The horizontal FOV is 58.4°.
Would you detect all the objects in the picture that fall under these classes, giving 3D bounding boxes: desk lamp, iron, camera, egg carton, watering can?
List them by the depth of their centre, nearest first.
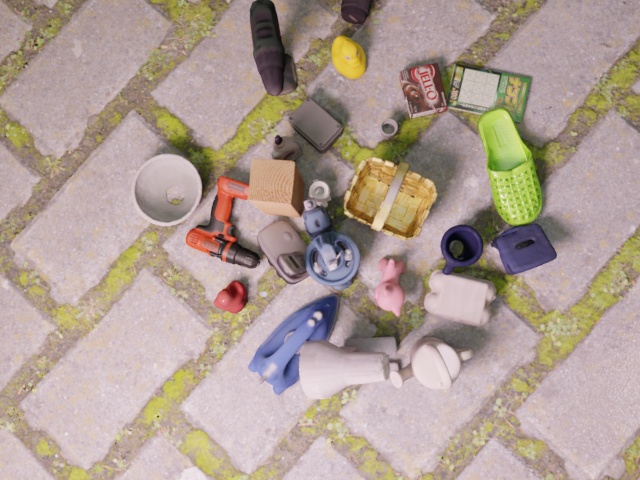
[{"bbox_3d":[0.236,0.266,1.200,0.173,0.194,0.101,-41,83,0],"label":"watering can"},{"bbox_3d":[0.067,0.261,1.203,0.203,0.213,0.118,-6,84,4],"label":"desk lamp"},{"bbox_3d":[-0.049,0.218,1.251,0.118,0.141,0.258,40,89,7],"label":"iron"},{"bbox_3d":[0.310,0.129,1.270,0.150,0.069,0.107,12,86,5],"label":"egg carton"},{"bbox_3d":[0.075,-0.588,1.334,0.143,0.101,0.137,12,86,5],"label":"camera"}]

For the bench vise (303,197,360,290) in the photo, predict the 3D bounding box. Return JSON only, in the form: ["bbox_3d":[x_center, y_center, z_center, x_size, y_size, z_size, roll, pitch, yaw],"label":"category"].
[{"bbox_3d":[0.002,0.012,1.226,0.121,0.220,0.207,-40,83,0],"label":"bench vise"}]

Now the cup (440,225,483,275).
[{"bbox_3d":[0.301,0.028,1.267,0.091,0.095,0.118,29,87,6],"label":"cup"}]

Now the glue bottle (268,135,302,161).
[{"bbox_3d":[-0.084,-0.204,1.275,0.078,0.173,0.037,-43,83,0],"label":"glue bottle"}]

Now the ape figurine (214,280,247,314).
[{"bbox_3d":[-0.206,0.131,1.294,0.078,0.092,0.076,-19,84,2],"label":"ape figurine"}]

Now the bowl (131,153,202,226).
[{"bbox_3d":[-0.347,-0.113,1.334,0.167,0.075,0.167,0,85,4],"label":"bowl"}]

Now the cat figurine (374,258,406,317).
[{"bbox_3d":[0.155,0.102,1.259,0.067,0.118,0.128,5,85,5],"label":"cat figurine"}]

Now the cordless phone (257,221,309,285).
[{"bbox_3d":[-0.079,0.025,1.248,0.094,0.185,0.147,-40,83,0],"label":"cordless phone"}]

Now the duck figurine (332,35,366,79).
[{"bbox_3d":[0.066,-0.435,1.329,0.077,0.086,0.104,-28,84,1],"label":"duck figurine"}]

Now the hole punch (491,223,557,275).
[{"bbox_3d":[0.447,0.019,1.260,0.108,0.091,0.101,-22,84,2],"label":"hole punch"}]

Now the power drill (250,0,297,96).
[{"bbox_3d":[-0.103,-0.402,1.276,0.075,0.208,0.230,-12,84,3],"label":"power drill"}]
